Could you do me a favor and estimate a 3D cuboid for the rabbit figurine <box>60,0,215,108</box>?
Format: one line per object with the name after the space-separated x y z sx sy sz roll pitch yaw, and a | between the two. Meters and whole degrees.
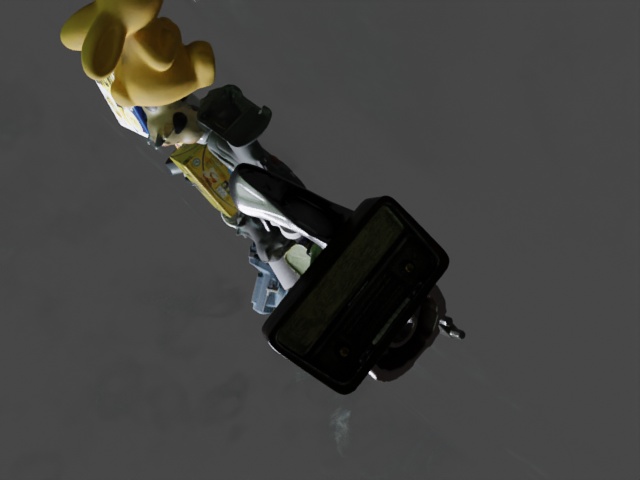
-0.226 -0.255 0.653 0.122 0.162 0.173 50 155 24 | rabbit figurine

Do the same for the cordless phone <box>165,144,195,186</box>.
-0.282 -0.164 1.337 0.184 0.088 0.146 32 168 -5 | cordless phone

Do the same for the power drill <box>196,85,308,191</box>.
-0.090 -0.128 0.813 0.232 0.086 0.207 38 175 19 | power drill

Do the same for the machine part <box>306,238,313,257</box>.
-0.002 -0.003 0.982 0.039 0.084 0.139 12 -178 -4 | machine part

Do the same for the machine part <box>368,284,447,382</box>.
0.115 0.128 0.819 0.056 0.179 0.179 36 167 43 | machine part

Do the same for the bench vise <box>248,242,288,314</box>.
-0.065 0.086 1.335 0.241 0.223 0.129 13 176 -8 | bench vise

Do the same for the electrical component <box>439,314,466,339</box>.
0.205 0.140 0.918 0.063 0.021 0.094 46 168 -19 | electrical component

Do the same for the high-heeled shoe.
0.000 -0.042 0.727 0.249 0.086 0.145 7 147 14 | high-heeled shoe

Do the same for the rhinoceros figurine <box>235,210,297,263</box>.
-0.127 -0.031 1.162 0.190 0.112 0.073 58 -178 30 | rhinoceros figurine

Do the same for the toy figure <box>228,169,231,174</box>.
-0.098 -0.096 0.986 0.154 0.057 0.064 39 -153 6 | toy figure

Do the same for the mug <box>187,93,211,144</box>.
-0.230 -0.220 0.931 0.107 0.081 0.109 33 165 -8 | mug

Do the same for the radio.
0.046 0.068 0.673 0.131 0.229 0.073 41 173 -12 | radio

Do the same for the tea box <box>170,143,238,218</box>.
-0.212 -0.138 1.101 0.068 0.098 0.169 30 162 43 | tea box

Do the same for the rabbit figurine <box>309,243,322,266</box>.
0.068 0.064 0.876 0.170 0.121 0.159 31 167 -23 | rabbit figurine

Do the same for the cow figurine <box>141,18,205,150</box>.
-0.245 -0.225 0.816 0.086 0.127 0.194 32 163 53 | cow figurine

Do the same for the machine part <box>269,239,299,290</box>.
-0.091 0.026 1.243 0.243 0.079 0.079 60 169 4 | machine part
